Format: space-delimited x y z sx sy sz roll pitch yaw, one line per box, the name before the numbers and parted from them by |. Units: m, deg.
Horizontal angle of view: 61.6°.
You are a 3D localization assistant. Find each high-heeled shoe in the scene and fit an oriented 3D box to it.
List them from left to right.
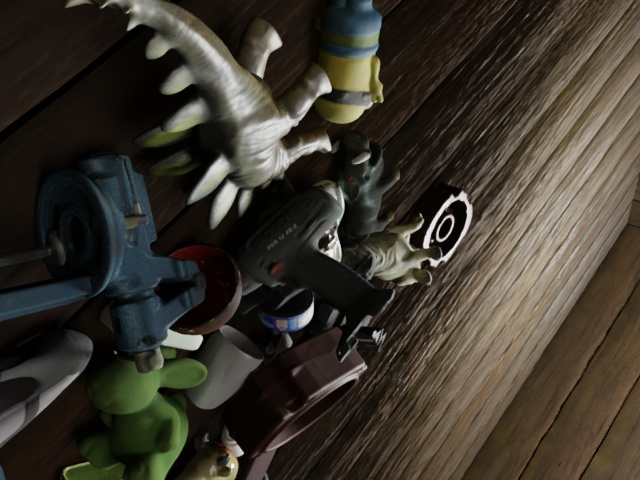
high-heeled shoe | -0.344 0.184 0.543 0.249 0.086 0.145 -42 175 2

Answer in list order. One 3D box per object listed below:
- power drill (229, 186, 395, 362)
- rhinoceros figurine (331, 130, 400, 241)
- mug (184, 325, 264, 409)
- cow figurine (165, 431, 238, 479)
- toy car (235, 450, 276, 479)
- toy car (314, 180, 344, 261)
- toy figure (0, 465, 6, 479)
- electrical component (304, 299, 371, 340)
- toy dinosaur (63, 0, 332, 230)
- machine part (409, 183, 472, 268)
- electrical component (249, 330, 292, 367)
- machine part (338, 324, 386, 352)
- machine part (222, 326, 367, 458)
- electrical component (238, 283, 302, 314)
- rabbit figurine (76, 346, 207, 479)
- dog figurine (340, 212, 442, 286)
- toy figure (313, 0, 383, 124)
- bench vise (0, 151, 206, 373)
power drill | -0.023 0.061 0.700 0.232 0.207 0.086 -50 163 4
rhinoceros figurine | 0.062 -0.087 0.851 0.112 0.073 0.190 -27 135 -24
mug | -0.140 0.187 0.777 0.107 0.081 0.109 -51 158 0
cow figurine | -0.208 0.374 0.809 0.195 0.086 0.127 -16 131 -45
toy car | -0.111 0.380 0.956 0.089 0.053 0.202 8 110 -43
toy car | -0.002 -0.002 0.818 0.073 0.056 0.201 -37 146 -31
toy figure | -0.368 0.298 0.574 0.058 0.064 0.154 -79 -175 -67
electrical component | 0.032 0.152 0.979 0.134 0.058 0.115 19 95 -55
toy dinosaur | -0.086 -0.119 0.557 0.198 0.105 0.471 -50 161 -10
machine part | 0.250 -0.031 1.130 0.179 0.056 0.179 -29 133 -36
electrical component | -0.082 0.179 0.870 0.102 0.045 0.078 64 33 -52
machine part | 0.077 0.170 0.943 0.138 0.084 0.039 40 47 -64
machine part | -0.035 0.238 0.836 0.201 0.087 0.201 -15 149 -45
electrical component | -0.069 0.058 0.768 0.119 0.075 0.047 -24 162 -38
rabbit figurine | -0.211 0.197 0.647 0.159 0.121 0.170 -42 144 -36
dog figurine | 0.100 0.043 0.979 0.191 0.121 0.172 -16 143 -17
toy figure | 0.032 -0.240 0.696 0.089 0.082 0.180 -17 135 -22
bench vise | -0.226 0.033 0.488 0.240 0.129 0.223 -14 104 -53
